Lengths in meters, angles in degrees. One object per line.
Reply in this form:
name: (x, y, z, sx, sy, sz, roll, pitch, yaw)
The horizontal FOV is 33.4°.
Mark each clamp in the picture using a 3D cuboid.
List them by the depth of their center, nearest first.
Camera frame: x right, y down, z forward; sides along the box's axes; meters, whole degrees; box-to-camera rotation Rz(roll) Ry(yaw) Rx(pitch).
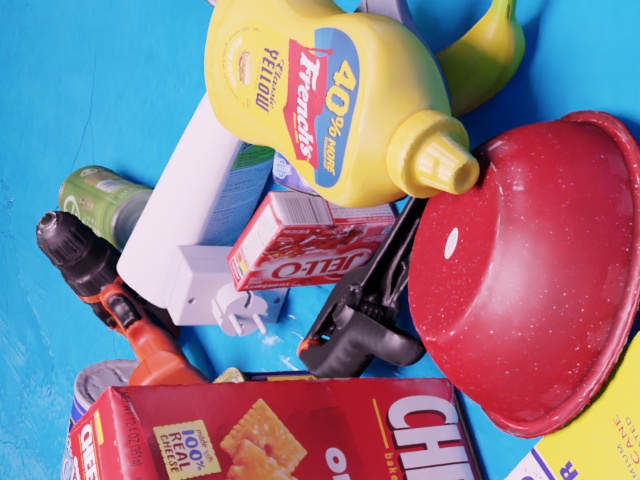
clamp: (0.029, 0.049, 0.636, 0.172, 0.039, 0.120, -56, 11, 48)

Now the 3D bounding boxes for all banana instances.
banana: (0.048, -0.100, 0.614, 0.198, 0.037, 0.069, -5, 101, 48)

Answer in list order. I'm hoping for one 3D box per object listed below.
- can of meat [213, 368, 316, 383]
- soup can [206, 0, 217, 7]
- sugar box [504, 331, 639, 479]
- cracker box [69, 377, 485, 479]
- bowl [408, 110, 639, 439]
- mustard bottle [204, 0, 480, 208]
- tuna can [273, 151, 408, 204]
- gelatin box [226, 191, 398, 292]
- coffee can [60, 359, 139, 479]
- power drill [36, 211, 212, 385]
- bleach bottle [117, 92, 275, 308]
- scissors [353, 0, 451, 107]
can of meat: (-0.019, 0.134, 0.695, 0.058, 0.083, 0.102, -46, 50, 50)
soup can: (-0.043, -0.211, 0.774, 0.102, 0.068, 0.068, -21, 70, 59)
sugar box: (0.145, 0.100, 0.450, 0.176, 0.048, 0.093, -59, 39, 38)
cracker box: (-0.007, 0.156, 0.544, 0.072, 0.213, 0.164, -47, 50, 47)
bowl: (0.086, 0.009, 0.507, 0.162, 0.055, 0.162, -166, 90, -73)
mustard bottle: (0.011, -0.070, 0.541, 0.192, 0.058, 0.096, 38, 124, 44)
tuna can: (0.015, -0.048, 0.646, 0.086, 0.086, 0.034, 30, 116, 57)
gelatin box: (-0.004, 0.001, 0.672, 0.073, 0.089, 0.030, -52, 49, 46)
coffee can: (-0.176, 0.192, 0.947, 0.103, 0.102, 0.140, 44, 126, 52)
power drill: (-0.149, 0.072, 0.867, 0.057, 0.184, 0.188, -38, 45, -1)
bleach bottle: (-0.066, -0.067, 0.795, 0.068, 0.102, 0.251, 37, 119, 14)
scissors: (0.047, -0.127, 0.553, 0.096, 0.016, 0.202, 40, 135, 20)
